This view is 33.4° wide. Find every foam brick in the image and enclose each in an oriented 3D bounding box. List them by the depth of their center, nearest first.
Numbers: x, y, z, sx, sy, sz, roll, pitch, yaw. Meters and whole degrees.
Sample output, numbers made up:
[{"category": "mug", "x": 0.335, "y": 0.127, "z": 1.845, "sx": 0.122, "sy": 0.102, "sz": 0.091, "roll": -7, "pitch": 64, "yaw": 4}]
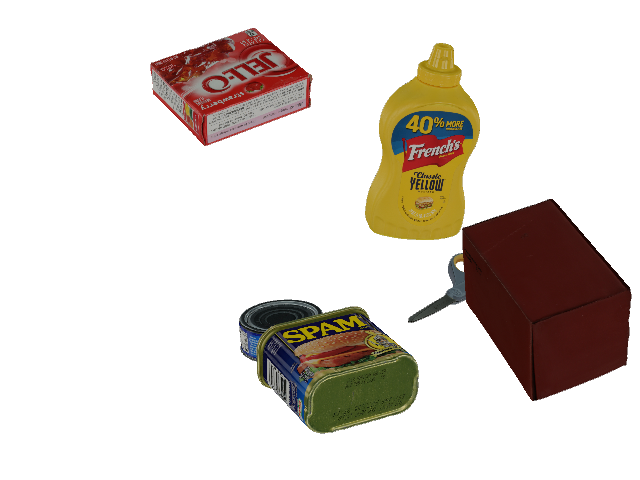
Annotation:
[{"category": "foam brick", "x": 0.107, "y": 0.027, "z": 0.515, "sx": 0.051, "sy": 0.053, "sz": 0.078, "roll": -17, "pitch": 40, "yaw": -9}]

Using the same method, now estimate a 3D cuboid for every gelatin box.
[{"category": "gelatin box", "x": -0.062, "y": -0.108, "z": 0.739, "sx": 0.089, "sy": 0.030, "sz": 0.073, "roll": -24, "pitch": 49, "yaw": -25}]

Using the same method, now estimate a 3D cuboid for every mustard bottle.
[{"category": "mustard bottle", "x": 0.103, "y": -0.095, "z": 1.027, "sx": 0.096, "sy": 0.192, "sz": 0.058, "roll": 3, "pitch": 28, "yaw": -9}]

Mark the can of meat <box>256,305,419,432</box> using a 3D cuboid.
[{"category": "can of meat", "x": 0.014, "y": 0.100, "z": 0.824, "sx": 0.101, "sy": 0.057, "sz": 0.084, "roll": -11, "pitch": 27, "yaw": -25}]

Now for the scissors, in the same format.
[{"category": "scissors", "x": 0.155, "y": 0.055, "z": 1.293, "sx": 0.201, "sy": 0.016, "sz": 0.096, "roll": -8, "pitch": 39, "yaw": -37}]

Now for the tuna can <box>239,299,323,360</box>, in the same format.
[{"category": "tuna can", "x": -0.038, "y": 0.089, "z": 1.059, "sx": 0.086, "sy": 0.034, "sz": 0.086, "roll": -3, "pitch": 19, "yaw": 1}]
